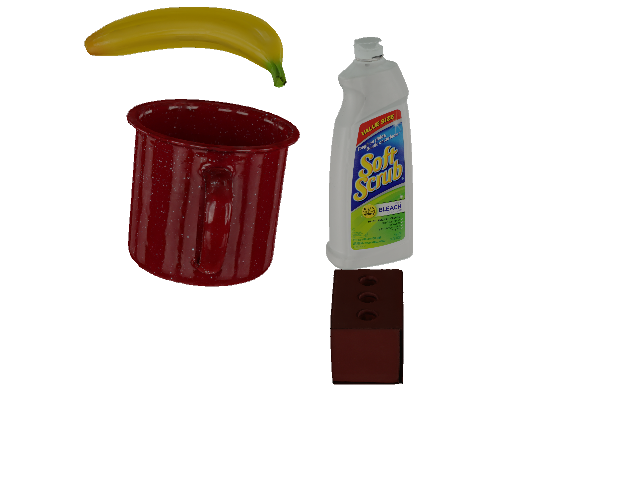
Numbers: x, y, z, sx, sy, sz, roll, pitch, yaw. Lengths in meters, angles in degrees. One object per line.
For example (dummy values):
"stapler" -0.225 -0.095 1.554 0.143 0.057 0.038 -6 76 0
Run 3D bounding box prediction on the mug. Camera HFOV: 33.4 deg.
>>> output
"mug" -0.060 -0.022 0.576 0.093 0.081 0.117 3 21 -14

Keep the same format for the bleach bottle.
"bleach bottle" 0.050 -0.097 1.182 0.102 0.251 0.068 -10 24 -13

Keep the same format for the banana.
"banana" -0.113 -0.182 0.957 0.198 0.037 0.069 11 46 18

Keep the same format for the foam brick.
"foam brick" 0.035 0.062 0.778 0.053 0.051 0.078 -1 32 3
